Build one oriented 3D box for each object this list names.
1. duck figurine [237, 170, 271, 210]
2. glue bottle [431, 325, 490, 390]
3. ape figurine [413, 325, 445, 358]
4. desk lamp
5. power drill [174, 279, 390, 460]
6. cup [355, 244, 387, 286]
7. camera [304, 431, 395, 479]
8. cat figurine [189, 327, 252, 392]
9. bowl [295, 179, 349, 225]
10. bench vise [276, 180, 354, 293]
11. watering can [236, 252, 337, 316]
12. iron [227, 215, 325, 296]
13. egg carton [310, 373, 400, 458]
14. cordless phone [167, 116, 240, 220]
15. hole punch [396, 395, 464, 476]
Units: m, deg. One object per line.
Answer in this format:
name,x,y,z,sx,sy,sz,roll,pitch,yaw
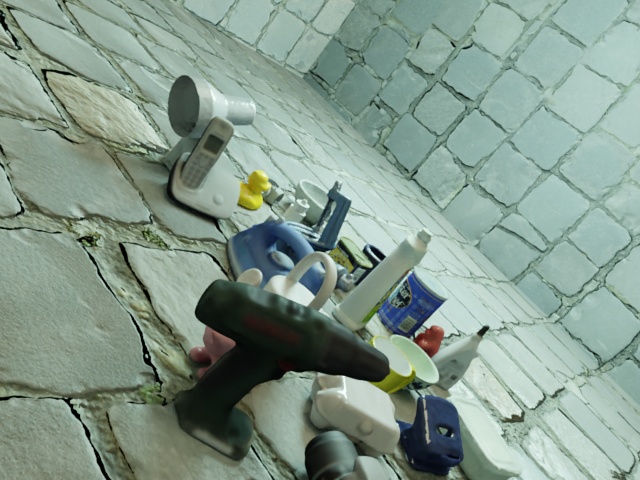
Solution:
duck figurine,-0.160,-0.126,1.330,0.105,0.086,0.077,20,27,-46
glue bottle,0.301,0.243,1.224,0.078,0.173,0.037,33,19,-19
ape figurine,0.240,0.226,1.274,0.076,0.092,0.078,48,20,23
desk lamp,-0.242,-0.226,1.202,0.204,0.213,0.117,12,33,-55
power drill,-0.063,0.155,0.673,0.230,0.208,0.075,35,19,-13
cup,0.129,0.081,1.392,0.117,0.095,0.092,43,19,11
camera,0.046,0.305,0.705,0.144,0.100,0.136,26,23,-36
cat figurine,-0.112,0.137,0.765,0.128,0.117,0.067,22,25,-43
bowl,-0.009,-0.084,1.539,0.168,0.074,0.167,35,19,-14
bench vise,0.015,0.003,1.156,0.207,0.219,0.122,43,19,10
watering can,-0.048,0.098,0.855,0.173,0.194,0.100,13,32,-54
iron,-0.074,0.035,1.036,0.119,0.141,0.257,15,30,-51
egg carton,0.052,0.261,0.869,0.151,0.069,0.107,34,19,-17
cordless phone,-0.202,-0.141,1.128,0.148,0.185,0.094,25,24,-38
hole punch,0.193,0.326,0.956,0.109,0.091,0.101,26,23,-35
